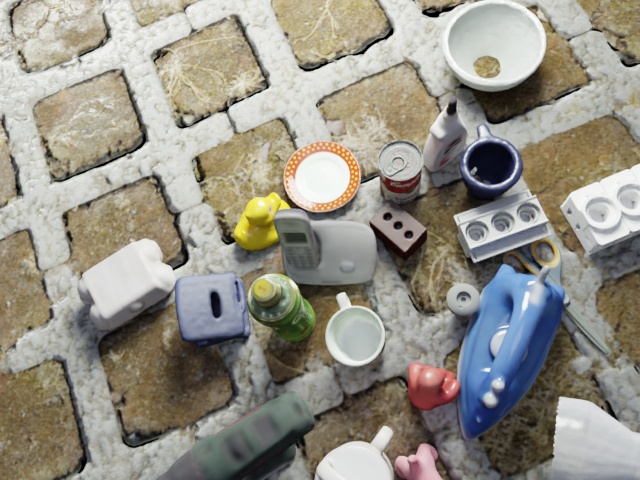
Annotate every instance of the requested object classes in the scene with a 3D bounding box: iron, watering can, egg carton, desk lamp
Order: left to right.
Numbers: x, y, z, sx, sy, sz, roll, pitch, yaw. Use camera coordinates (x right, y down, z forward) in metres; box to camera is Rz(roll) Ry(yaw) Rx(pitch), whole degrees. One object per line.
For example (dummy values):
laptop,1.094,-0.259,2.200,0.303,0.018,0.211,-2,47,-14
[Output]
egg carton,-0.310,0.073,0.922,0.150,0.069,0.107,-34,71,-4
watering can,0.041,0.321,0.731,0.100,0.194,0.173,10,74,11
iron,0.256,0.154,0.783,0.118,0.141,0.258,22,77,14
desk lamp,0.364,0.269,0.695,0.203,0.214,0.118,9,74,10

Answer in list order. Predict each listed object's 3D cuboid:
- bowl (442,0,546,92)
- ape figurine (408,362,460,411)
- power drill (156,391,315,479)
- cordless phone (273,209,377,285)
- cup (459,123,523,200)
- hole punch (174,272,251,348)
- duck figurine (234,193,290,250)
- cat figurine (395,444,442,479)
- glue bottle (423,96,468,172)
bowl,0.287,-0.313,0.964,0.167,0.075,0.167,-2,72,7
ape figurine,0.156,0.202,0.807,0.076,0.092,0.077,-43,72,-7
power drill,-0.105,0.285,0.754,0.229,0.208,0.075,-34,71,-4
cordless phone,0.008,0.003,0.841,0.147,0.185,0.094,-3,72,7
cup,0.258,-0.112,0.893,0.091,0.095,0.118,-9,71,5
hole punch,-0.164,0.103,0.882,0.101,0.091,0.108,-13,71,3
duck figurine,-0.098,-0.035,0.920,0.104,0.086,0.077,-40,72,-6
cat figurine,0.152,0.336,0.752,0.067,0.118,0.127,-32,71,-3
glue bottle,0.195,-0.168,0.878,0.078,0.173,0.037,-43,72,-7
